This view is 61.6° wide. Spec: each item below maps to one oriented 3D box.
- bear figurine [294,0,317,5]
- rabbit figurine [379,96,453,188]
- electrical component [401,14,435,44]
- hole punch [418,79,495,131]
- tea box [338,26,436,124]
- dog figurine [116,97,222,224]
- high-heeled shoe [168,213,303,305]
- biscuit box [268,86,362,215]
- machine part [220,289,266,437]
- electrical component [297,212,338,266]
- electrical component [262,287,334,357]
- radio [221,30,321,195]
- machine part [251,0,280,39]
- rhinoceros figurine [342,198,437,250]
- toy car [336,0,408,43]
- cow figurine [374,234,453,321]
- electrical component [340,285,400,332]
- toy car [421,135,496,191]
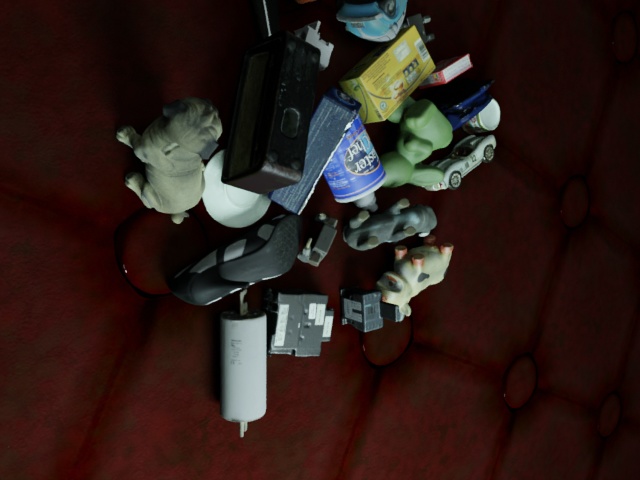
[{"bbox_3d":[-0.015,-0.486,0.851,0.120,0.132,0.195,-55,136,-62],"label":"bear figurine"},{"bbox_3d":[0.166,-0.169,1.034,0.159,0.121,0.170,36,93,-39],"label":"rabbit figurine"},{"bbox_3d":[0.185,-0.406,1.054,0.094,0.021,0.063,-28,111,-29],"label":"electrical component"},{"bbox_3d":[0.276,-0.263,1.082,0.142,0.116,0.092,-33,121,-27],"label":"hole punch"},{"bbox_3d":[0.126,-0.306,0.997,0.169,0.068,0.098,-45,117,-21],"label":"tea box"},{"bbox_3d":[-0.187,-0.101,0.734,0.121,0.191,0.172,-34,115,-26],"label":"dog figurine"},{"bbox_3d":[-0.131,0.025,0.881,0.249,0.145,0.086,-49,131,-53],"label":"high-heeled shoe"},{"bbox_3d":[-0.010,-0.141,0.856,0.063,0.059,0.202,30,120,-6],"label":"biscuit box"},{"bbox_3d":[-0.126,0.202,0.877,0.079,0.079,0.243,-3,98,-34],"label":"machine part"},{"bbox_3d":[-0.003,-0.001,0.941,0.045,0.078,0.102,27,71,-6],"label":"electrical component"},{"bbox_3d":[-0.039,0.144,0.943,0.134,0.058,0.114,9,92,-35],"label":"electrical component"},{"bbox_3d":[-0.075,-0.192,0.822,0.073,0.131,0.229,13,81,-36],"label":"radio"},{"bbox_3d":[-0.086,-0.378,0.865,0.084,0.039,0.138,-22,105,-40],"label":"machine part"},{"bbox_3d":[0.138,-0.024,1.016,0.190,0.112,0.073,-16,75,-19],"label":"rhinoceros figurine"},{"bbox_3d":[0.105,-0.410,0.962,0.161,0.109,0.102,-59,146,-28],"label":"toy car"},{"bbox_3d":[0.178,0.075,1.063,0.195,0.086,0.127,-22,123,-41],"label":"cow figurine"},{"bbox_3d":[0.090,0.130,0.992,0.048,0.119,0.074,-9,103,-34],"label":"electrical component"},{"bbox_3d":[0.289,-0.162,1.121,0.202,0.074,0.056,-36,117,-26],"label":"toy car"}]
